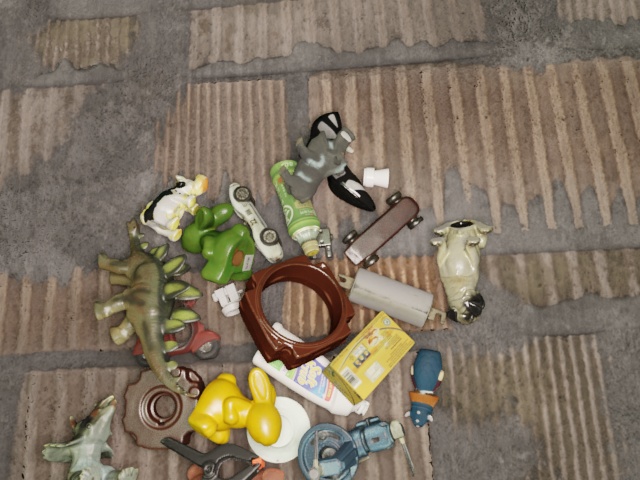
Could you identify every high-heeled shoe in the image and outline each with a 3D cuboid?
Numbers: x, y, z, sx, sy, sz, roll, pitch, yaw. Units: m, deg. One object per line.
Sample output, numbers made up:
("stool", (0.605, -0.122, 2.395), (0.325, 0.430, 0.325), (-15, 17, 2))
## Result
("high-heeled shoe", (0.065, -0.180, 1.210), (0.249, 0.086, 0.145), (41, 78, 13))

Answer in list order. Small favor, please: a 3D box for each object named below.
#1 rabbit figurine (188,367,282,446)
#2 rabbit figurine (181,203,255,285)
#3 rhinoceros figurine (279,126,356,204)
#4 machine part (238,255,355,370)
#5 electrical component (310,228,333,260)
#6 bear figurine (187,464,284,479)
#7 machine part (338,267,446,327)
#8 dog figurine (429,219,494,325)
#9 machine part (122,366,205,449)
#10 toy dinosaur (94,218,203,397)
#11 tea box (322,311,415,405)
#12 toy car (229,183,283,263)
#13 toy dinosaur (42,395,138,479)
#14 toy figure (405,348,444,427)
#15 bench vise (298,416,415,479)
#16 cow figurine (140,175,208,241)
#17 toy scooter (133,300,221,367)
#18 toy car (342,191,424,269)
("rabbit figurine", (-0.146, 0.344, 1.071), (0.173, 0.121, 0.162), (15, 53, 26))
("rabbit figurine", (-0.234, 0.002, 1.149), (0.170, 0.121, 0.159), (20, 111, 30))
("rhinoceros figurine", (-0.002, -0.164, 1.129), (0.112, 0.073, 0.190), (33, 76, 20))
("machine part", (-0.046, 0.142, 1.089), (0.201, 0.087, 0.201), (-20, 66, -29))
("electrical component", (-0.002, -0.004, 1.198), (0.063, 0.021, 0.094), (-7, 75, 1))
("bear figurine", (-0.173, 0.492, 1.033), (0.196, 0.131, 0.120), (12, 58, 0))
("machine part", (0.149, 0.120, 1.134), (0.243, 0.079, 0.079), (19, 78, 7))
("dog figurine", (0.308, 0.065, 1.147), (0.121, 0.172, 0.190), (4, 115, 37))
("machine part", (-0.321, 0.344, 1.109), (0.179, 0.056, 0.179), (-1, 77, 3))
("toy dinosaur", (-0.345, 0.125, 1.090), (0.199, 0.105, 0.472), (-20, 54, -1))
("tea box", (0.098, 0.236, 1.085), (0.169, 0.068, 0.098), (-38, 78, -29))
("toy car", (-0.144, -0.040, 1.186), (0.056, 0.073, 0.202), (-33, 77, -6))
("toy dinosaur", (-0.430, 0.520, 1.038), (0.192, 0.131, 0.404), (-11, 87, 43))
("toy figure", (0.216, 0.301, 1.096), (0.058, 0.064, 0.154), (16, 80, -33))
("bench vise", (0.047, 0.396, 0.998), (0.224, 0.240, 0.129), (-10, 79, 16))
("cow figurine", (-0.322, -0.087, 1.201), (0.098, 0.068, 0.167), (22, 59, 10))
("toy scooter", (-0.305, 0.193, 1.136), (0.184, 0.075, 0.135), (-8, 76, -3))
("toy car", (0.136, -0.021, 1.182), (0.202, 0.053, 0.089), (-42, 88, -11))
